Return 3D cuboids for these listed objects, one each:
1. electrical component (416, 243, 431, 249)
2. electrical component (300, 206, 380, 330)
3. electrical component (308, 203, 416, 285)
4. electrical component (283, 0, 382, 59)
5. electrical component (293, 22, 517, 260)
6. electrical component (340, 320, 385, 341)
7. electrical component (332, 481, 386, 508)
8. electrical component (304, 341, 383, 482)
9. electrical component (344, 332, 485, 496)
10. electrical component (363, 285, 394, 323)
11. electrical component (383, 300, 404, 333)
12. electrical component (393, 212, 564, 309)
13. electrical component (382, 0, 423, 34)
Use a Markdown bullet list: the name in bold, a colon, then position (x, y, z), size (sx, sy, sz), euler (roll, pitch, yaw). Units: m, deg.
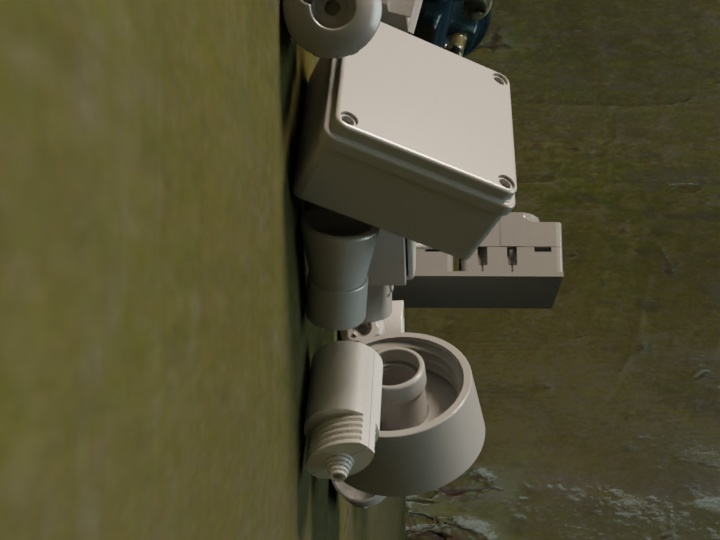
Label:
- **electrical component**: position (0.024, -0.024, 0.868), size (0.138, 0.074, 0.052), euler (-83, 172, -58)
- **electrical component**: position (-0.012, 0.001, 0.605), size (0.044, 0.044, 0.065), euler (-83, 177, -59)
- **electrical component**: position (0.003, -0.034, 0.654), size (0.096, 0.062, 0.061), euler (83, 8, -63)
- **electrical component**: position (-0.014, -0.129, 0.541), size (0.062, 0.048, 0.048), euler (-110, -160, -83)
- **electrical component**: position (0.026, -0.074, 0.588), size (0.108, 0.109, 0.056), euler (-86, -158, -44)
- **electrical component**: position (0.002, 0.051, 0.854), size (0.061, 0.035, 0.035), euler (84, 7, -76)
- **electrical component**: position (0.003, 0.155, 0.807), size (0.081, 0.043, 0.043), euler (77, 14, -73)
- **electrical component**: position (-0.010, 0.085, 0.619), size (0.081, 0.043, 0.043), euler (-86, 174, -45)
- **electrical component**: position (0.024, 0.085, 0.693), size (0.108, 0.108, 0.060), euler (-84, 167, -54)
- **electrical component**: position (0.000, 0.000, 0.744), size (0.079, 0.044, 0.077), euler (-76, 166, -70)
- **electrical component**: position (0.013, 0.053, 0.911), size (0.055, 0.047, 0.055), euler (0, 90, -86)
- **electrical component**: position (0.090, -0.007, 1.008), size (0.105, 0.186, 0.060), euler (77, 14, -72)
- **electrical component**: position (0.011, -0.193, 0.731), size (0.081, 0.064, 0.042), euler (27, 77, -86)
